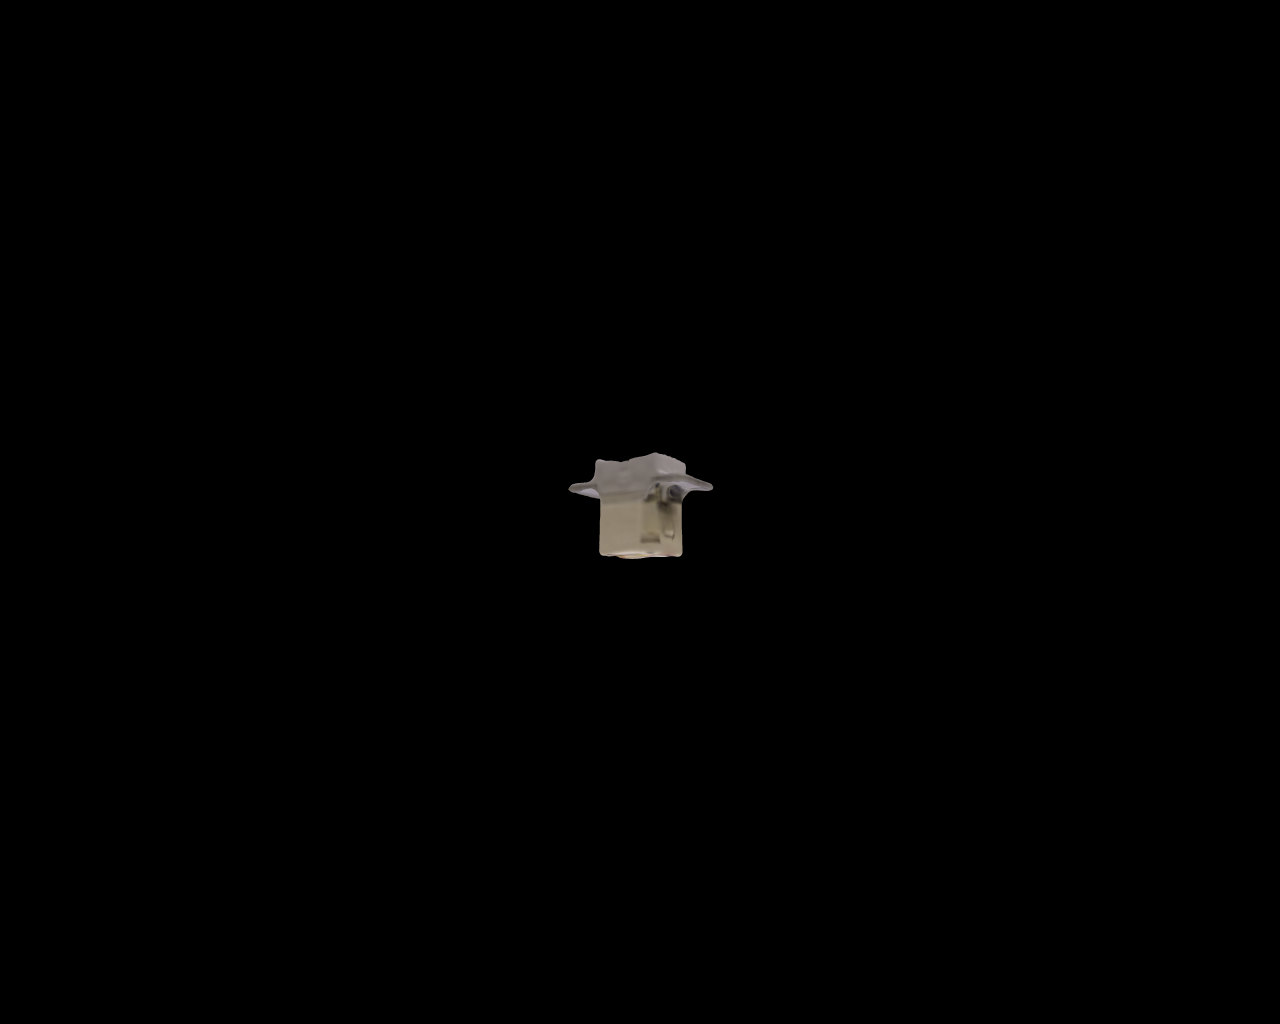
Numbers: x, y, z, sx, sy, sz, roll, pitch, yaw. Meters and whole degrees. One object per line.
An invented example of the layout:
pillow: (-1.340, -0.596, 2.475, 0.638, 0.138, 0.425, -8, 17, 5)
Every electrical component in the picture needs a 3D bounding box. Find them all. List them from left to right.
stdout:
electrical component: (0.001, -0.003, 0.650, 0.081, 0.063, 0.042, -5, -10, 32)
